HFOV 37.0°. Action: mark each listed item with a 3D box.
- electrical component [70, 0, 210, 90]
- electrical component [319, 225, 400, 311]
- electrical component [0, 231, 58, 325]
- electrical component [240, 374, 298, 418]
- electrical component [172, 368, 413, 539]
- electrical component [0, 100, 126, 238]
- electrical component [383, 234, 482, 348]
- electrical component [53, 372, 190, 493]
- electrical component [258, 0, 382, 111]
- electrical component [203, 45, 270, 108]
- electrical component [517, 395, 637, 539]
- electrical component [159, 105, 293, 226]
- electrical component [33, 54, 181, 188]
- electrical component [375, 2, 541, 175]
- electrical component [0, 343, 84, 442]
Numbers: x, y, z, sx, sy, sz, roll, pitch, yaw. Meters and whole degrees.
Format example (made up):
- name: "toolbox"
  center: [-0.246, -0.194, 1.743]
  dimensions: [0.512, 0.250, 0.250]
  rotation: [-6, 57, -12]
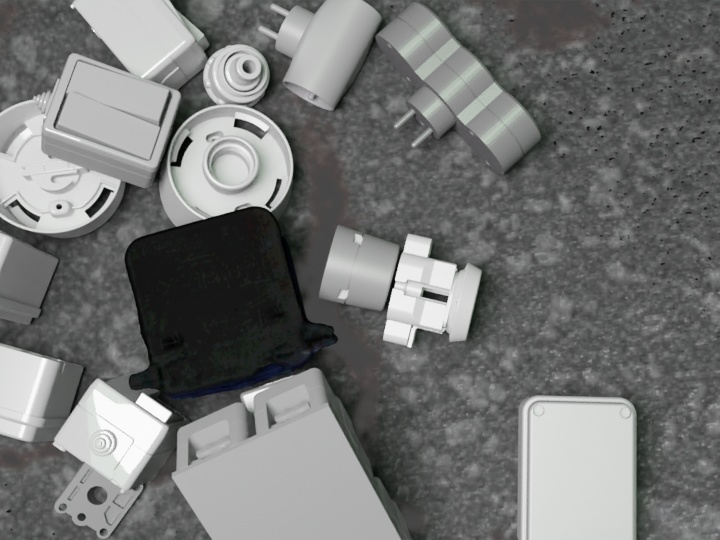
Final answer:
- name: "electrical component"
  center: [-0.162, -0.181, 0.793]
  dimensions: [0.061, 0.061, 0.096]
  rotation: [-40, 84, -1]
- name: "electrical component"
  center: [0.000, 0.000, 0.773]
  dimensions: [0.047, 0.055, 0.055]
  rotation: [15, 86, 0]
- name: "electrical component"
  center: [-0.286, -0.008, 0.760]
  dimensions: [0.109, 0.108, 0.056]
  rotation: [20, 83, 4]
- name: "electrical component"
  center: [-0.047, 0.115, 0.758]
  dimensions: [0.047, 0.065, 0.076]
  rotation: [-18, 86, 1]
- name: "electrical component"
  center: [-0.034, 0.167, 0.717]
  dimensions: [0.105, 0.060, 0.186]
  rotation: [-25, 116, 3]
- name: "electrical component"
  center: [-0.222, -0.072, 0.783]
  dimensions: [0.099, 0.064, 0.099]
  rotation: [0, 81, -2]
- name: "electrical component"
  center: [0.054, 0.019, 0.767]
  dimensions: [0.057, 0.058, 0.078]
  rotation: [13, 86, 7]
- name: "electrical component"
  center: [-0.163, 0.110, 0.749]
  dimensions: [0.062, 0.096, 0.061]
  rotation: [34, 87, 5]
- name: "electrical component"
  center: [-0.036, -0.170, 0.795]
  dimensions: [0.079, 0.043, 0.077]
  rotation: [28, 87, 5]
- name: "electrical component"
  center: [-0.087, -0.143, 0.783]
  dimensions: [0.048, 0.062, 0.048]
  rotation: [0, 91, -17]
- name: "electrical component"
  center: [0.150, 0.144, 0.750]
  dimensions: [0.078, 0.057, 0.113]
  rotation: [1, 85, 3]
- name: "electrical component"
  center: [-0.098, -0.070, 0.791]
  dimensions: [0.099, 0.064, 0.099]
  rotation: [2, 80, -10]
- name: "electrical component"
  center: [-0.179, -0.106, 0.747]
  dimensions: [0.096, 0.061, 0.061]
  rotation: [19, 74, -13]
- name: "electrical component"
  center: [0.058, -0.121, 0.781]
  dimensions: [0.074, 0.052, 0.138]
  rotation: [-42, 84, -2]
- name: "electrical component"
  center: [-0.265, 0.080, 0.766]
  dimensions: [0.113, 0.078, 0.057]
  rotation: [15, 83, 4]
